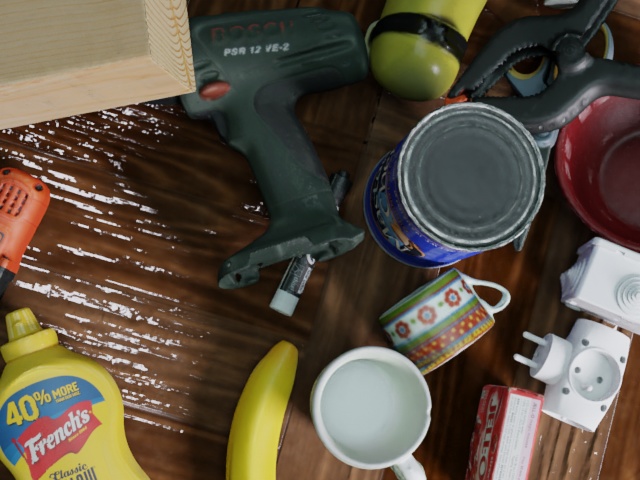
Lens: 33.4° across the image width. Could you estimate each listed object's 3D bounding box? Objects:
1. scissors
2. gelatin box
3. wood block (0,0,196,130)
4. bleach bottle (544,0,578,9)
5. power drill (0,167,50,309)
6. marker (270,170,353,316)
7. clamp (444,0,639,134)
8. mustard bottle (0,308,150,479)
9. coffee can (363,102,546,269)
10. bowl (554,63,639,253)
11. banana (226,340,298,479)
[{"bbox_3d":[0.159,-0.093,0.831,0.096,0.016,0.201,24,77,29],"label":"scissors"},{"bbox_3d":[0.135,0.154,0.799,0.030,0.073,0.089,13,83,-4],"label":"gelatin box"},{"bbox_3d":[-0.203,-0.138,0.749,0.206,0.090,0.091,-9,80,12],"label":"wood block"},{"bbox_3d":[0.209,-0.313,0.863,0.102,0.068,0.251,4,86,-7],"label":"bleach bottle"},{"bbox_3d":[-0.314,0.004,0.773,0.187,0.057,0.184,27,78,-6],"label":"power drill"},{"bbox_3d":[-0.005,0.001,0.826,0.020,0.020,0.121,25,82,-4],"label":"marker"},{"bbox_3d":[0.193,-0.147,0.805,0.210,0.036,0.164,-15,72,17],"label":"clamp"},{"bbox_3d":[-0.186,0.141,0.772,0.096,0.058,0.191,-21,86,-4],"label":"mustard bottle"},{"bbox_3d":[0.093,-0.035,0.780,0.102,0.140,0.103,1,84,-7],"label":"coffee can"},{"bbox_3d":[0.264,-0.056,0.830,0.162,0.055,0.162,-4,70,10],"label":"bowl"},{"bbox_3d":[-0.038,0.177,0.798,0.069,0.037,0.198,-7,86,-25],"label":"banana"}]
